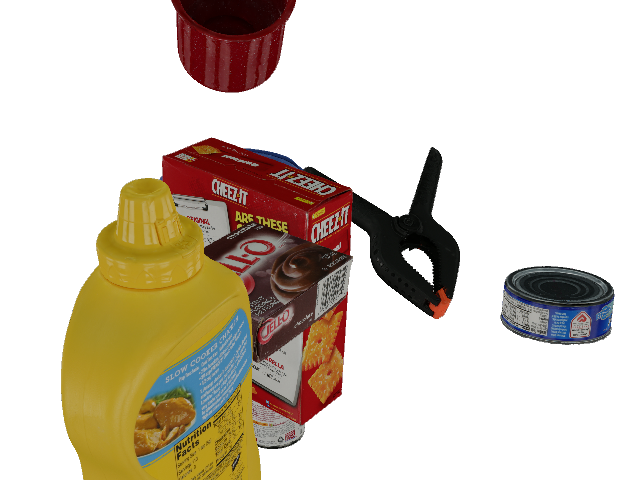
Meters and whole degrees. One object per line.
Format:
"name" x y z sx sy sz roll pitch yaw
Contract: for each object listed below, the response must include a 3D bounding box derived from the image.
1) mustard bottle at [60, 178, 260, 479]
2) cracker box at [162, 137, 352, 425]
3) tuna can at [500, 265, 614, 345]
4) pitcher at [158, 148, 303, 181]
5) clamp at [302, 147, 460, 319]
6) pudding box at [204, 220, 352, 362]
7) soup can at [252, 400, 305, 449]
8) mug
"mustard bottle" -0.065 0.063 0.444 0.058 0.192 0.096 17 34 27
"cracker box" -0.057 0.034 0.946 0.164 0.214 0.071 22 34 31
"tuna can" 0.185 0.049 0.835 0.086 0.034 0.086 1 19 -1
"pitcher" -0.107 0.018 1.282 0.149 0.243 0.144 20 26 30
"clamp" 0.076 -0.011 1.106 0.164 0.210 0.036 -5 -36 -15
"pudding box" -0.045 0.032 0.726 0.090 0.039 0.113 20 29 27
"soup can" -0.052 0.169 1.176 0.068 0.102 0.068 -2 23 1
"mug" -0.061 -0.175 0.815 0.093 0.117 0.081 36 -24 10
